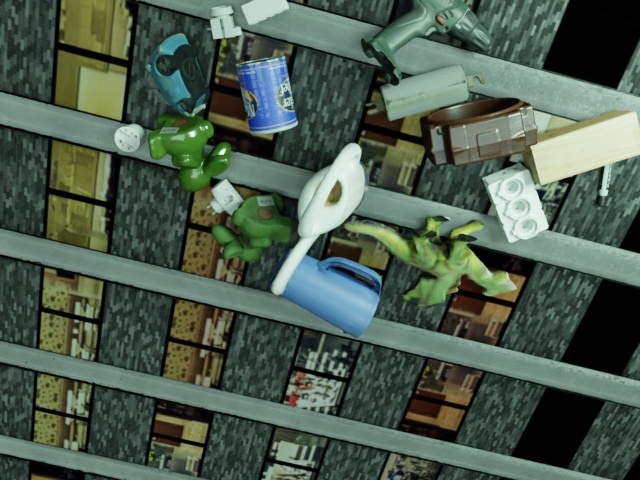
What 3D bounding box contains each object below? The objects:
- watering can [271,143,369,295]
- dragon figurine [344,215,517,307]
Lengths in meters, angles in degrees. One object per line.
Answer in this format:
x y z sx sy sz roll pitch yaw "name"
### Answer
0.003 -0.055 1.088 0.104 0.227 0.342 32 113 9 "watering can"
0.251 0.065 1.192 0.410 0.125 0.237 5 120 1 "dragon figurine"
